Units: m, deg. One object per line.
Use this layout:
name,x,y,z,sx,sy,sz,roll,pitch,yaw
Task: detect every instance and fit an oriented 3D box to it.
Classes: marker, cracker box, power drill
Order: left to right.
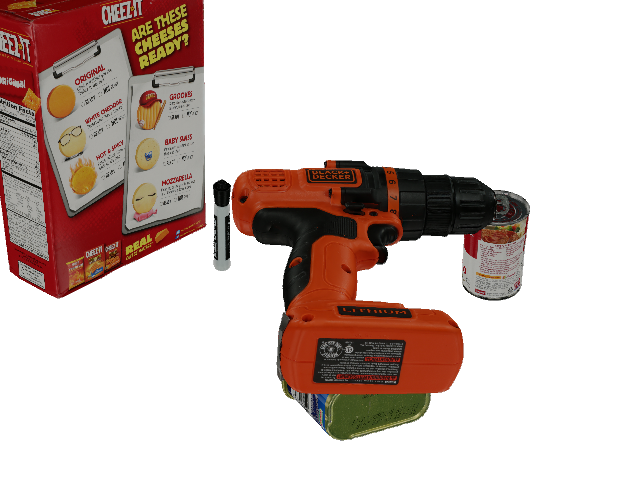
cracker box,-0.166,-0.086,0.815,0.072,0.214,0.163,21,33,33
marker,-0.108,-0.017,1.167,0.020,0.121,0.020,3,41,-3
power drill,0.037,0.016,0.680,0.184,0.057,0.187,-1,35,-5

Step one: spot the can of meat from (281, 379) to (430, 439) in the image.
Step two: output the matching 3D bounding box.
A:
can of meat,0.030,0.118,0.892,0.102,0.057,0.084,-12,25,-24

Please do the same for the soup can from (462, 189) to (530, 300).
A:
soup can,0.189,0.005,1.157,0.068,0.102,0.068,-1,34,1
